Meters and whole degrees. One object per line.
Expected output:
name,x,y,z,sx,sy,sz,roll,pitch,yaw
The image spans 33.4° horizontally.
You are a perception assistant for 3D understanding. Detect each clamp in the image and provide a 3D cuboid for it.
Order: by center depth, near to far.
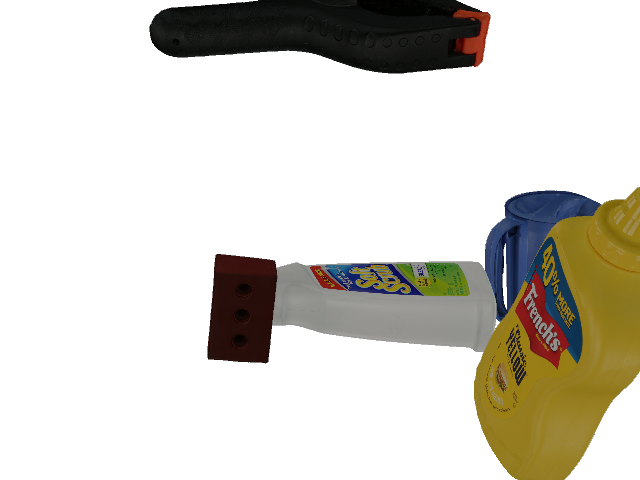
clamp,-0.001,-0.115,0.561,0.172,0.039,0.120,14,43,18

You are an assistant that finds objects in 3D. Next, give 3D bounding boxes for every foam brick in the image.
foam brick,-0.066,0.057,0.896,0.053,0.078,0.051,4,14,-5

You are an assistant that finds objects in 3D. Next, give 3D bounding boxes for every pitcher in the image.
pitcher,0.296,0.065,1.399,0.149,0.243,0.144,4,21,15

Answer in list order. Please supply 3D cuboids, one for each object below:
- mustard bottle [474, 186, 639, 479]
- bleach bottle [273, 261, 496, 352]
mustard bottle,0.141,0.044,0.584,0.058,0.096,0.192,6,-44,-12
bleach bottle,0.041,0.062,1.064,0.250,0.068,0.102,1,28,-4
